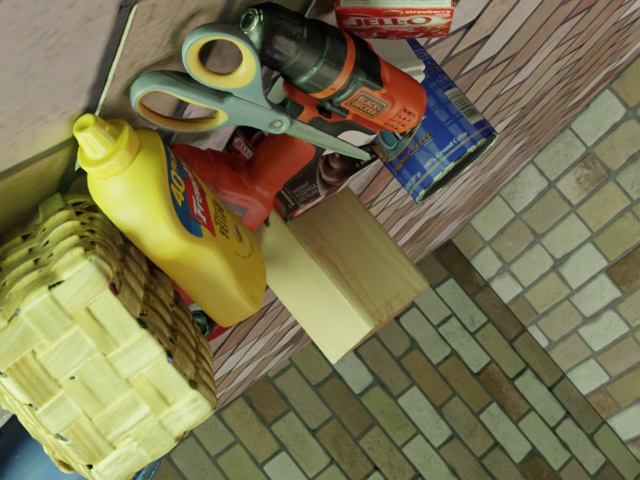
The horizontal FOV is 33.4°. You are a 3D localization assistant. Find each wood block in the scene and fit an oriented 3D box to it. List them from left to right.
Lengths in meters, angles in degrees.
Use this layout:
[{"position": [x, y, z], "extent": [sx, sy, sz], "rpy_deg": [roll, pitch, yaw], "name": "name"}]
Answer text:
[{"position": [-0.006, 0.001, 1.012], "extent": [0.090, 0.206, 0.091], "rpy_deg": [-34, 170, -34], "name": "wood block"}]

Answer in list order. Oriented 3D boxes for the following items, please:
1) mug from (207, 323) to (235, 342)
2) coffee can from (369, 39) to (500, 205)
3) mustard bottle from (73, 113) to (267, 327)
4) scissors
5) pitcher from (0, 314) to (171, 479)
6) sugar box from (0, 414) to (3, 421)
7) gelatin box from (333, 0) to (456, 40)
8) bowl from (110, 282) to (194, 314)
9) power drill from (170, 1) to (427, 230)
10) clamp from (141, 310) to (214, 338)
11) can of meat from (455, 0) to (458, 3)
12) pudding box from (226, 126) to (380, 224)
[{"position": [-0.121, 0.059, 1.254], "extent": [0.117, 0.081, 0.093], "rpy_deg": [-36, 171, -21], "name": "mug"}, {"position": [0.087, -0.119, 1.013], "extent": [0.102, 0.140, 0.103], "rpy_deg": [-38, 172, -7], "name": "coffee can"}, {"position": [-0.106, -0.023, 0.738], "extent": [0.058, 0.096, 0.191], "rpy_deg": [-26, 138, 13], "name": "mustard bottle"}, {"position": [-0.029, -0.097, 0.726], "extent": [0.201, 0.016, 0.096], "rpy_deg": [4, 138, -31], "name": "scissors"}, {"position": [-0.237, 0.182, 1.125], "extent": [0.242, 0.149, 0.145], "rpy_deg": [-46, -143, -16], "name": "pitcher"}, {"position": [-0.267, 0.085, 0.714], "extent": [0.048, 0.093, 0.176], "rpy_deg": [-36, 170, -18], "name": "sugar box"}, {"position": [0.055, -0.175, 0.804], "extent": [0.089, 0.030, 0.073], "rpy_deg": [0, 174, 3], "name": "gelatin box"}, {"position": [-0.129, 0.015, 0.943], "extent": [0.162, 0.055, 0.162], "rpy_deg": [-32, 155, -17], "name": "bowl"}, {"position": [-0.036, -0.088, 0.800], "extent": [0.188, 0.057, 0.184], "rpy_deg": [-35, 144, 30], "name": "power drill"}, {"position": [-0.199, 0.097, 0.970], "extent": [0.164, 0.036, 0.210], "rpy_deg": [-9, 175, -22], "name": "clamp"}, {"position": [0.116, -0.234, 0.827], "extent": [0.084, 0.057, 0.102], "rpy_deg": [-37, 171, 4], "name": "can of meat"}, {"position": [-0.015, -0.078, 0.964], "extent": [0.113, 0.090, 0.039], "rpy_deg": [-33, 171, -40], "name": "pudding box"}]
